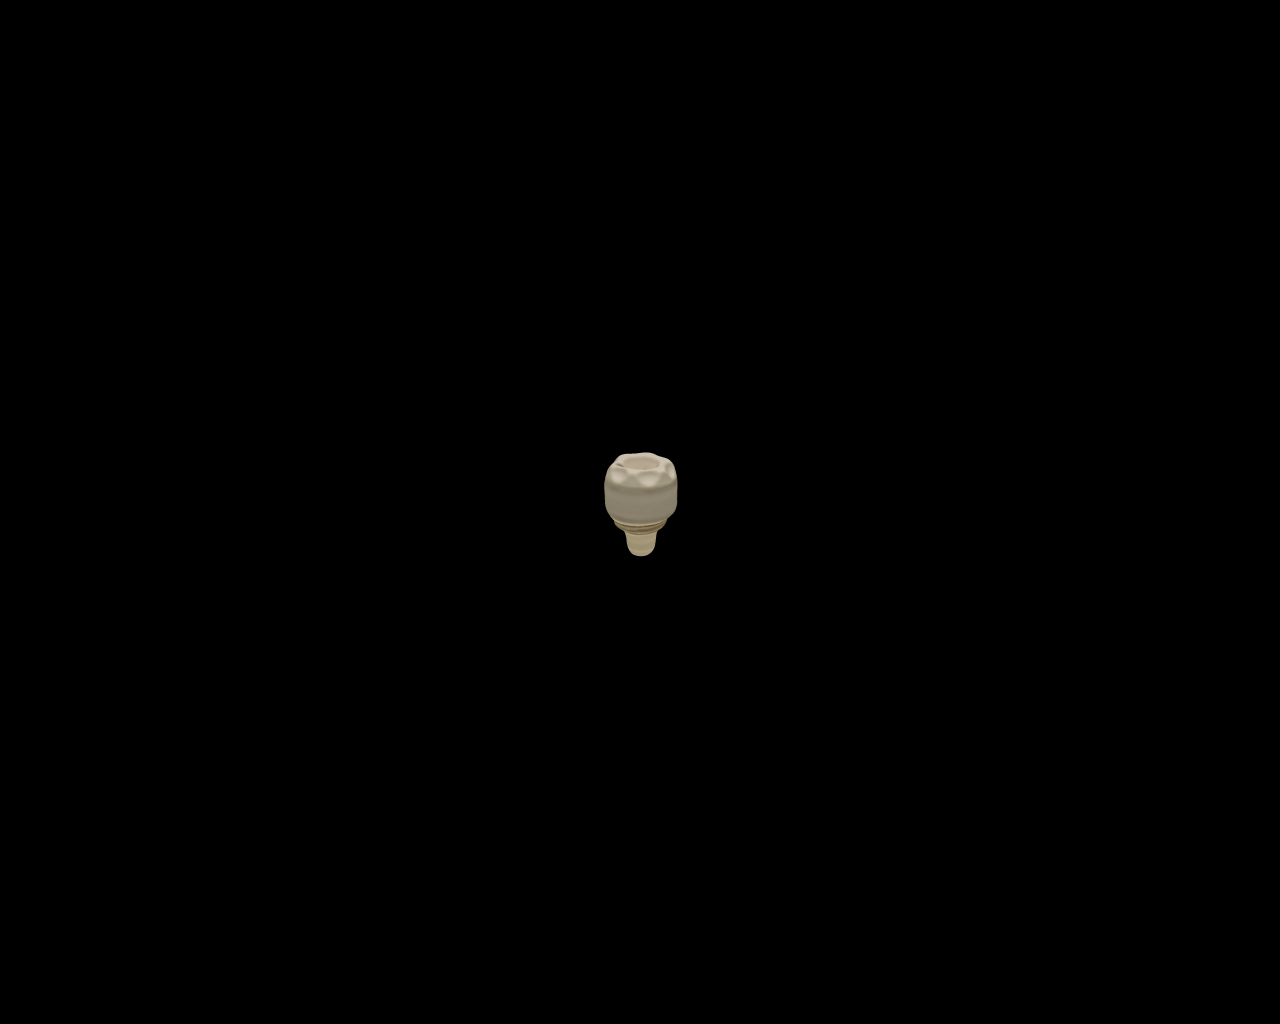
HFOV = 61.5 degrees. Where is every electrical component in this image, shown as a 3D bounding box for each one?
[{"bbox_3d":[0.001,-0.003,0.650,0.043,0.062,0.043,0,24,0],"label":"electrical component"}]
